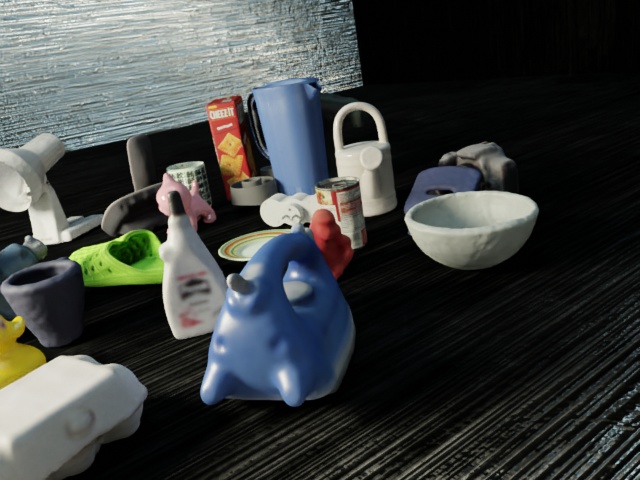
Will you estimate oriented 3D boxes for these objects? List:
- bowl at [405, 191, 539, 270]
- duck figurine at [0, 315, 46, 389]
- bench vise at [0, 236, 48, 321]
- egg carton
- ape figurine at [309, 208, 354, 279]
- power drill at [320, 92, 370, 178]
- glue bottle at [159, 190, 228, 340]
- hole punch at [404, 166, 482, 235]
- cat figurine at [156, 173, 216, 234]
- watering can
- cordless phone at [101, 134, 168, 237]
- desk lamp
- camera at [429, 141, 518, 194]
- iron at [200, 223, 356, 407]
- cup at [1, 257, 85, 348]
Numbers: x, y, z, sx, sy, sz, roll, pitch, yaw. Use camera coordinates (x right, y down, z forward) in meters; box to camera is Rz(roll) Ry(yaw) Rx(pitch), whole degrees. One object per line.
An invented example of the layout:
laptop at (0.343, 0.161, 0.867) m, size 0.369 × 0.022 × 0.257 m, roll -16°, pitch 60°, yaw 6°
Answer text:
bowl at (0.196, -0.007, 0.744) m, size 0.167 × 0.075 × 0.167 m, roll -8°, pitch 19°, yaw 3°
duck figurine at (-0.361, 0.122, 0.620) m, size 0.077 × 0.086 × 0.105 m, roll 9°, pitch 26°, yaw 42°
bench vise at (-0.480, 0.024, 0.754) m, size 0.121 × 0.220 × 0.208 m, roll -2°, pitch 20°, yaw 21°
egg carton at (-0.227, 0.157, 0.482) m, size 0.107 × 0.069 × 0.151 m, roll 4°, pitch 23°, yaw 34°
ape figurine at (0.007, 0.003, 0.780) m, size 0.078 × 0.092 × 0.076 m, roll -17°, pitch 20°, yaw -21°
power drill at (0.004, -0.226, 1.257) m, size 0.228 × 0.209 × 0.076 m, roll 2°, pitch 22°, yaw 29°
glue bottle at (-0.151, 0.027, 0.661) m, size 0.078 × 0.173 × 0.037 m, roll -15°, pitch 20°, yaw -16°
hole punch at (0.189, -0.058, 0.869) m, size 0.108 × 0.091 × 0.101 m, roll 2°, pitch 22°, yaw 30°
cat figurine at (-0.262, -0.074, 1.088) m, size 0.067 × 0.118 × 0.128 m, roll -1°, pitch 21°, yaw 22°
watering can at (0.081, -0.145, 1.013) m, size 0.101 × 0.194 × 0.172 m, roll -18°, pitch 21°, yaw -23°
cordless phone at (-0.372, -0.108, 1.133) m, size 0.093 × 0.185 × 0.148 m, roll 2°, pitch 22°, yaw 30°
desk lamp at (-0.561, -0.098, 1.151) m, size 0.117 × 0.214 × 0.203 m, roll -3°, pitch 20°, yaw 19°
camera at (0.242, -0.108, 0.973) m, size 0.137 × 0.101 × 0.142 m, roll -18°, pitch 21°, yaw -24°
iron at (-0.030, 0.054, 0.575) m, size 0.118 × 0.141 × 0.258 m, roll -3°, pitch 20°, yaw 17°
cup at (-0.331, 0.078, 0.719) m, size 0.091 × 0.095 × 0.117 m, roll -9°, pitch 19°, yaw 1°
